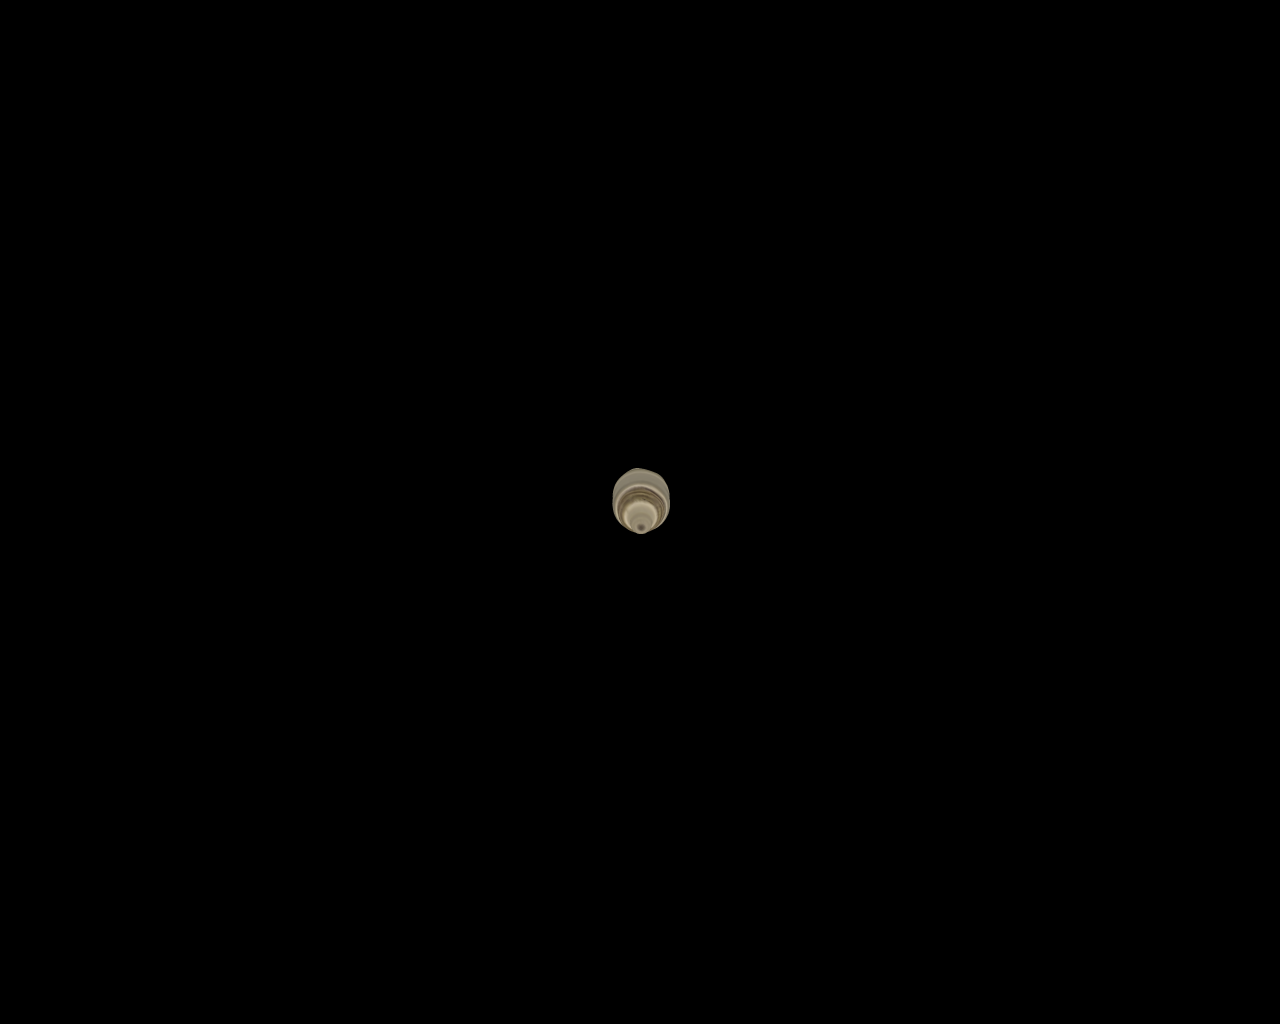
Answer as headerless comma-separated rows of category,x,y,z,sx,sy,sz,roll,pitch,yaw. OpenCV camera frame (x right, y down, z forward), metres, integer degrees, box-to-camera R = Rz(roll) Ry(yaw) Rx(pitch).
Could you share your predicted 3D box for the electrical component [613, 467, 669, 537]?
electrical component,0.001,-0.003,0.650,0.035,0.035,0.061,0,23,0
